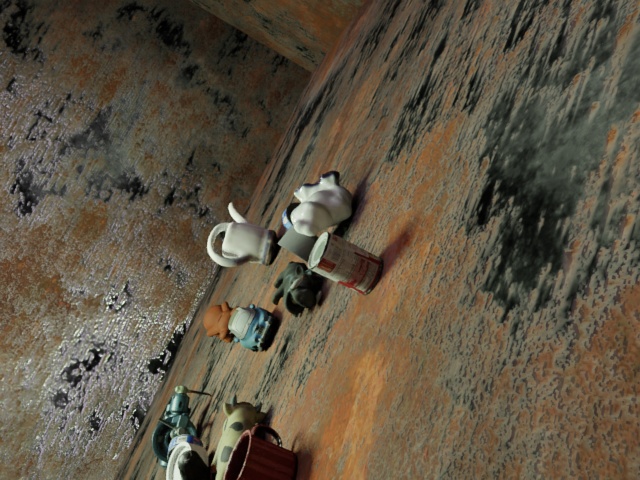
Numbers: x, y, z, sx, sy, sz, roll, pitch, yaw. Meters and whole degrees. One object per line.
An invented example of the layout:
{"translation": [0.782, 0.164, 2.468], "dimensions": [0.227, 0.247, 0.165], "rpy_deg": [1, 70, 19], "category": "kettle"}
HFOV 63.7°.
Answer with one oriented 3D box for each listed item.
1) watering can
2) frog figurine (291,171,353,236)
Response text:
{"translation": [-0.250, -0.019, 1.740], "dimensions": [0.224, 0.101, 0.356], "rpy_deg": [12, 35, -4], "category": "watering can"}
{"translation": [0.003, -0.056, 1.112], "dimensions": [0.137, 0.120, 0.163], "rpy_deg": [-8, 43, 9], "category": "frog figurine"}
